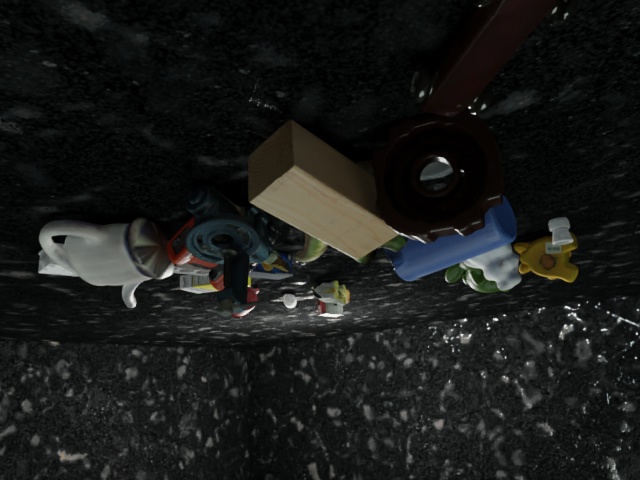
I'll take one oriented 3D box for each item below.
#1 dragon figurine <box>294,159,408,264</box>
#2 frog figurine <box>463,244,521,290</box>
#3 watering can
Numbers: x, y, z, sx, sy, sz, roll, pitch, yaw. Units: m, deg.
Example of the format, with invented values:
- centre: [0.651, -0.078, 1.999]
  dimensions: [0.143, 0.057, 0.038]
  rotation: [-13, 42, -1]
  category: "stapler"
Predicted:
- centre: [0.003, -0.047, 0.934]
  dimensions: [0.240, 0.125, 0.405]
  rotation: [30, 144, -32]
  category: "dragon figurine"
- centre: [0.369, 0.033, 1.132]
  dimensions: [0.122, 0.162, 0.135]
  rotation: [6, 160, -25]
  category: "frog figurine"
- centre: [-0.395, 0.050, 1.043]
  dimensions: [0.224, 0.106, 0.341]
  rotation: [-7, 149, 13]
  category: "watering can"
